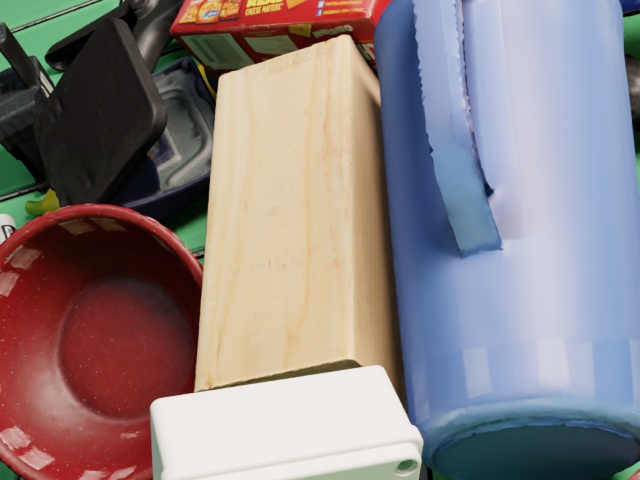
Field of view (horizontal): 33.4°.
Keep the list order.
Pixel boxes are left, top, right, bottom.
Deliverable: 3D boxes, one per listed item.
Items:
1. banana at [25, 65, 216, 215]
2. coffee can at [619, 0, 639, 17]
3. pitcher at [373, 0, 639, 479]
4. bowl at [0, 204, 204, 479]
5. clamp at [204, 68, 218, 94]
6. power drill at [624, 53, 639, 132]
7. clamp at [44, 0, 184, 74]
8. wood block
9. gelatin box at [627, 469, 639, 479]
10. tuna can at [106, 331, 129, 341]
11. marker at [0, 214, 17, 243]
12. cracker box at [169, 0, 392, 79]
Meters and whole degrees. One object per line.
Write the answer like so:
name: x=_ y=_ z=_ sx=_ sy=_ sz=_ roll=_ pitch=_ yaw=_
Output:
banana: x=-0.134 y=-0.073 z=0.793 sx=0.197 sy=0.037 sz=0.070 roll=-37 pitch=45 yaw=-7
coffee can: x=0.159 y=-0.173 z=0.594 sx=0.140 sy=0.102 sz=0.102 roll=-9 pitch=47 yaw=20
pitcher: x=0.089 y=-0.015 z=0.513 sx=0.149 sy=0.145 sz=0.243 roll=11 pitch=58 yaw=-18
bowl: x=-0.123 y=0.062 z=0.612 sx=0.162 sy=0.055 sz=0.162 roll=-1 pitch=85 yaw=14
clamp: x=-0.055 y=-0.150 z=0.775 sx=0.120 sy=0.039 sz=0.171 roll=-4 pitch=50 yaw=13
power drill: x=0.181 y=-0.153 z=0.677 sx=0.187 sy=0.057 sz=0.185 roll=-46 pitch=44 yaw=-16
clamp: x=-0.144 y=-0.187 z=0.881 sx=0.210 sy=0.036 sz=0.165 roll=-51 pitch=43 yaw=1
wood block: x=-0.004 y=0.001 z=0.590 sx=0.090 sy=0.090 sz=0.206 roll=-15 pitch=53 yaw=21
gelatin box: x=0.132 y=0.146 z=0.443 sx=0.089 sy=0.030 sz=0.073 roll=-36 pitch=43 yaw=-5
tuna can: x=-0.120 y=0.040 z=0.682 sx=0.086 sy=0.033 sz=0.086 roll=-16 pitch=45 yaw=16
marker: x=-0.217 y=0.021 z=0.766 sx=0.020 sy=0.020 sz=0.121 roll=-33 pitch=43 yaw=-3
cracker box: x=0.018 y=-0.203 z=0.691 sx=0.164 sy=0.072 sz=0.213 roll=5 pitch=63 yaw=39
